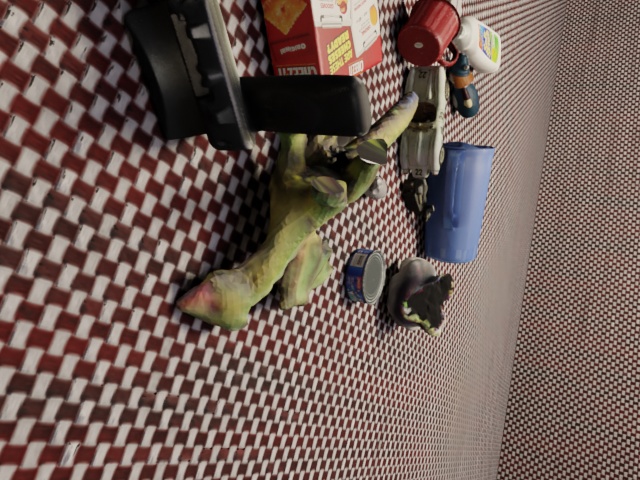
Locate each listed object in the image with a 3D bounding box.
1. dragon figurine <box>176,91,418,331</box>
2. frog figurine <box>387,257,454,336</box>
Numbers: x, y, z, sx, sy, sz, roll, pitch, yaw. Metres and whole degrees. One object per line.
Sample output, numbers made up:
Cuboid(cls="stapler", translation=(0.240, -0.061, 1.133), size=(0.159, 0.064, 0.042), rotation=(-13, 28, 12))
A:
Cuboid(cls="dragon figurine", translation=(0.002, -0.031, 0.609), size=(0.416, 0.123, 0.237), rotation=(-34, 149, -48))
Cuboid(cls="frog figurine", translation=(0.176, 0.097, 0.964), size=(0.160, 0.123, 0.136), rotation=(-122, -157, -79))
